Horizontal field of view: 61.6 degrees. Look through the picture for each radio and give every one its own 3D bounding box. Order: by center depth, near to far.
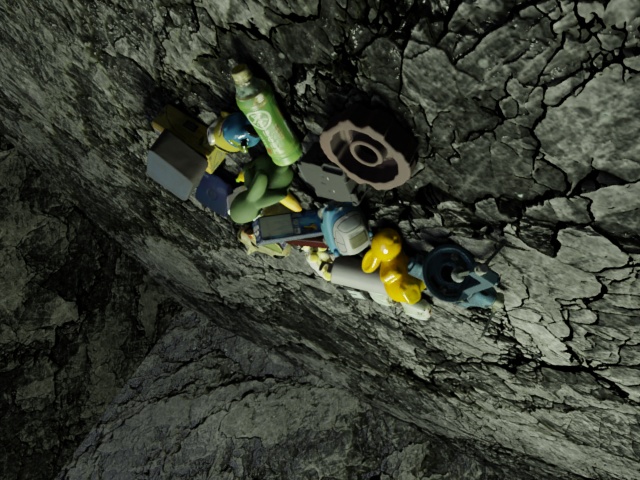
[{"bbox_3d":[-0.361,-0.181,1.349,0.131,0.073,0.229,37,163,-10],"label":"radio"}]

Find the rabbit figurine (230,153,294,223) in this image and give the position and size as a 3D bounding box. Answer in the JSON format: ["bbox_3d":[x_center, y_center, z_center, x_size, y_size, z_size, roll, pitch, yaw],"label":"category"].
[{"bbox_3d":[-0.131,-0.106,1.225,0.121,0.170,0.159,42,158,-19],"label":"rabbit figurine"}]

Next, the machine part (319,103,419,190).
[{"bbox_3d":[0.089,-0.163,0.950,0.179,0.056,0.179,28,157,12],"label":"machine part"}]

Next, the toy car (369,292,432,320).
[{"bbox_3d":[0.208,0.158,1.452,0.202,0.056,0.073,18,154,33],"label":"toy car"}]

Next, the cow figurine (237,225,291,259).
[{"bbox_3d":[-0.171,0.003,1.638,0.195,0.085,0.127,20,148,30],"label":"cow figurine"}]

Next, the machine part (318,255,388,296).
[{"bbox_3d":[0.117,0.088,1.354,0.243,0.079,0.079,12,153,14],"label":"machine part"}]

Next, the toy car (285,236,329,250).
[{"bbox_3d":[-0.003,-0.004,1.362,0.202,0.053,0.089,6,165,18],"label":"toy car"}]

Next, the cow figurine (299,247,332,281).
[{"bbox_3d":[-0.016,0.033,1.484,0.167,0.068,0.098,51,167,-17],"label":"cow figurine"}]

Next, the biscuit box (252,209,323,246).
[{"bbox_3d":[-0.051,-0.033,1.248,0.063,0.203,0.059,151,108,-66],"label":"biscuit box"}]

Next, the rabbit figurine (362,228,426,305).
[{"bbox_3d":[0.172,0.044,1.231,0.173,0.122,0.162,59,160,-21],"label":"rabbit figurine"}]

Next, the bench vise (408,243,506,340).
[{"bbox_3d":[0.298,0.085,1.087,0.224,0.129,0.240,36,166,-1],"label":"bench vise"}]

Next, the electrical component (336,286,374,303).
[{"bbox_3d":[0.106,0.141,1.573,0.119,0.048,0.074,5,144,52],"label":"electrical component"}]

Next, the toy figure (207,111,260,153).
[{"bbox_3d":[-0.178,-0.229,1.159,0.180,0.082,0.089,2,140,49],"label":"toy figure"}]

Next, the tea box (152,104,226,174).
[{"bbox_3d":[-0.322,-0.249,1.333,0.170,0.068,0.098,32,161,3],"label":"tea box"}]

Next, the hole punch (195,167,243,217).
[{"bbox_3d":[-0.281,-0.139,1.486,0.142,0.092,0.115,34,155,9],"label":"hole punch"}]

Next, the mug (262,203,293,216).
[{"bbox_3d":[-0.091,-0.054,1.417,0.110,0.081,0.107,20,167,11],"label":"mug"}]

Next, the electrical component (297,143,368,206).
[{"bbox_3d":[0.021,-0.136,1.102,0.134,0.058,0.114,18,152,34],"label":"electrical component"}]

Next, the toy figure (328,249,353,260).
[{"bbox_3d":[0.071,0.054,1.433,0.064,0.058,0.154,-31,114,35],"label":"toy figure"}]

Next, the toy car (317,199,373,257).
[{"bbox_3d":[0.065,-0.024,1.181,0.103,0.109,0.161,50,165,41],"label":"toy car"}]
